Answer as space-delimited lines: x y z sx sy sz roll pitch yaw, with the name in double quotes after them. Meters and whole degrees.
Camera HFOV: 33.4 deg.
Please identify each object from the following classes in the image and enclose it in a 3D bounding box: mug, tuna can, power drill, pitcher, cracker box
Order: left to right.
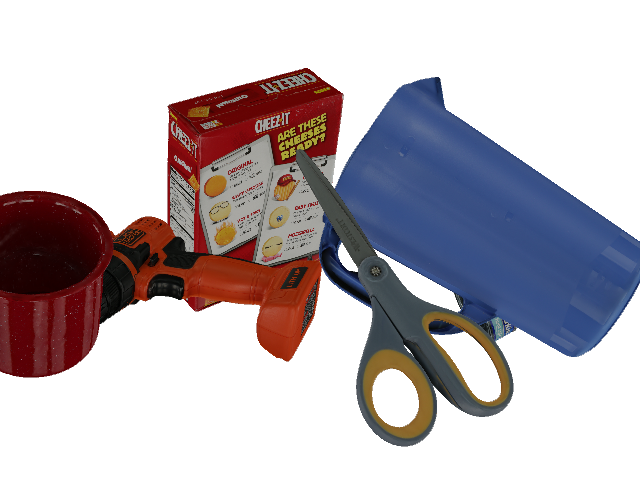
-0.184 0.035 0.649 0.093 0.082 0.117 37 47 23 "mug"
-0.102 0.041 0.852 0.188 0.057 0.184 14 24 9 "power drill"
-0.070 -0.051 1.070 0.163 0.214 0.072 -21 45 -31 "cracker box"
0.126 -0.003 0.860 0.243 0.149 0.144 32 41 5 "pitcher"
0.189 0.075 1.234 0.033 0.086 0.086 -28 5 -10 "tuna can"

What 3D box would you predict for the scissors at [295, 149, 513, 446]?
0.024 0.037 0.625 0.096 0.202 0.016 -41 -19 -17 "scissors"
